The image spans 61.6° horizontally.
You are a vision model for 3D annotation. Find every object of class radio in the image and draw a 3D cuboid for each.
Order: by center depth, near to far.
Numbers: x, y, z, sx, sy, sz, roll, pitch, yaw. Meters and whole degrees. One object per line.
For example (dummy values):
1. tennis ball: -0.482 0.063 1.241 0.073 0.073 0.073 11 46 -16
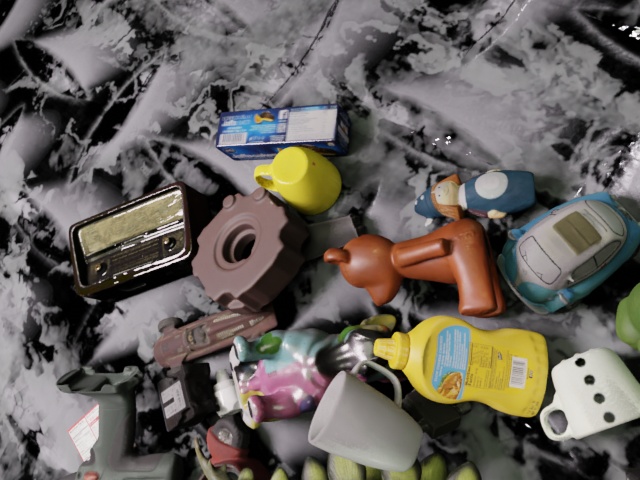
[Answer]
1. radio: -0.285 0.009 0.858 0.230 0.073 0.131 -20 70 17

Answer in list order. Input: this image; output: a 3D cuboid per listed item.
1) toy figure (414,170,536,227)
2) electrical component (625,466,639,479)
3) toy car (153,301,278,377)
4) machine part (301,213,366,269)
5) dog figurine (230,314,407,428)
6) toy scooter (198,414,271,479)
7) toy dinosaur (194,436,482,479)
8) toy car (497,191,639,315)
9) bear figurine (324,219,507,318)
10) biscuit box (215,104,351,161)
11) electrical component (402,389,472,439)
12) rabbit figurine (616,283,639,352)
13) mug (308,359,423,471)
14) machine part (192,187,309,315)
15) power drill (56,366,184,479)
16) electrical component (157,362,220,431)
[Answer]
1. toy figure: 0.195 -0.057 0.693 0.155 0.057 0.064 -6 36 22
2. electrical component: 0.352 0.248 0.514 0.134 0.114 0.058 -20 68 15
3. toy car: -0.157 0.137 0.786 0.202 0.053 0.089 -22 66 17
4. machine part: -0.002 -0.002 0.767 0.139 0.039 0.084 -14 66 20
5. dog figurine: 0.002 0.162 0.691 0.219 0.191 0.108 -9 71 -16
6. toy scooter: -0.112 0.337 0.702 0.135 0.075 0.184 -46 61 5
7. toy dinosaur: 0.067 0.324 0.595 0.472 0.105 0.198 7 60 6
8. toy car: 0.287 0.009 0.611 0.162 0.103 0.109 -36 67 12
9. bear figurine: 0.113 0.044 0.664 0.196 0.120 0.132 -15 75 20
10. biscuit box: -0.058 -0.161 0.817 0.203 0.062 0.059 2 78 23
11. electrical component: 0.133 0.203 0.646 0.094 0.021 0.063 -13 34 -23
12. rabbit figurine: 0.376 0.118 0.512 0.121 0.159 0.170 -1 67 12
13. mug: 0.056 0.192 0.579 0.107 0.080 0.109 31 54 -3
14. machine part: -0.102 0.013 0.755 0.179 0.056 0.179 -18 56 28
15. power drill: -0.314 0.285 0.750 0.232 0.086 0.207 -4 91 4
16. electrical component: -0.195 0.225 0.755 0.119 0.047 0.075 -33 64 36
